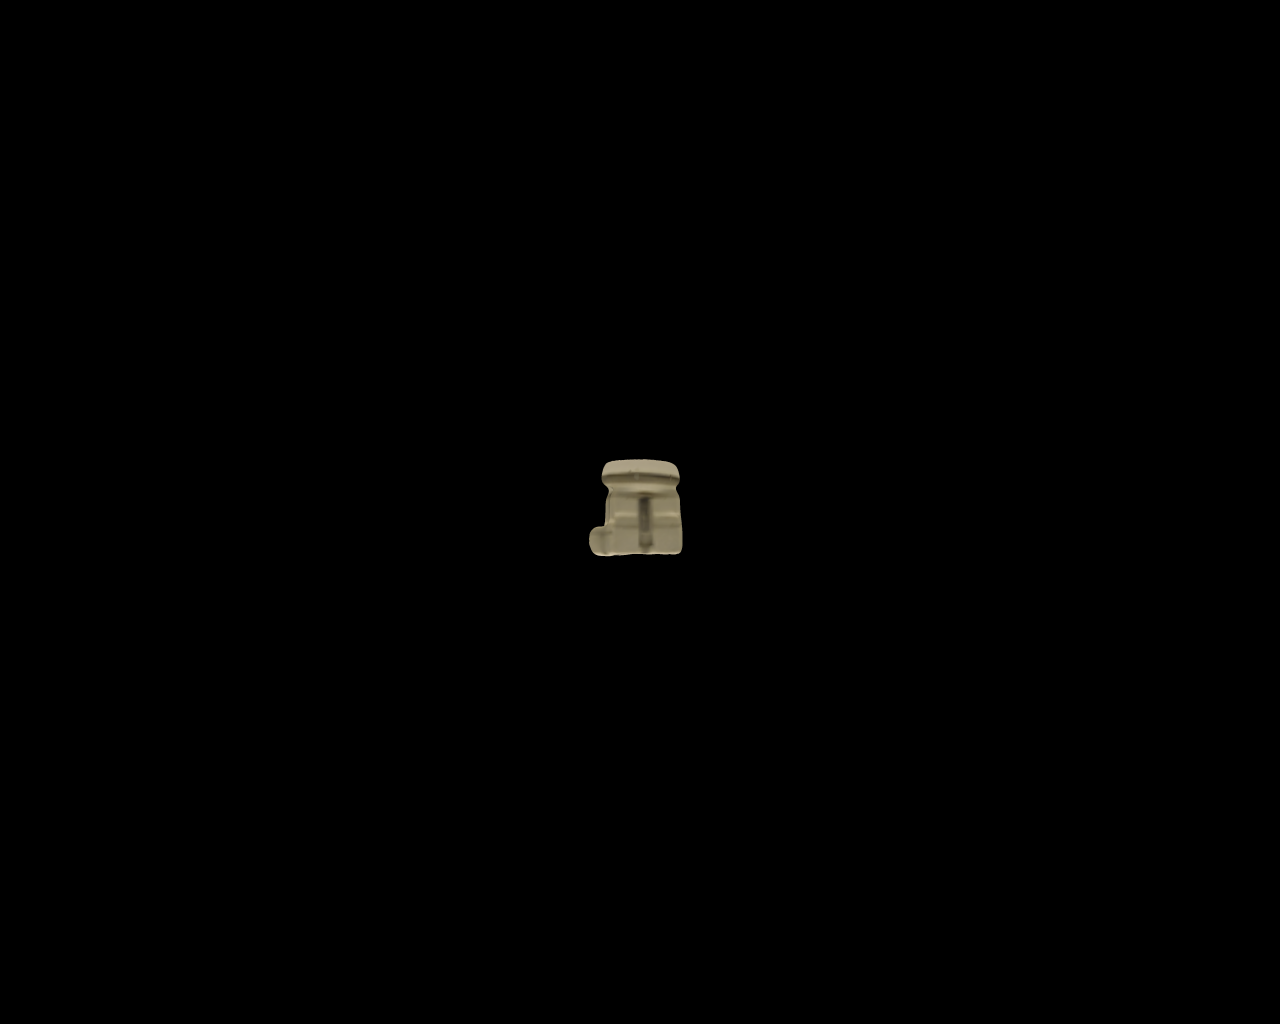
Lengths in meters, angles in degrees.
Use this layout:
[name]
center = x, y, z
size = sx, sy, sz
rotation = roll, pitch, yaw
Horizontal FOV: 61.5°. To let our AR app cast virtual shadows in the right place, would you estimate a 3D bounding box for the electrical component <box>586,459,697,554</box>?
[electrical component]
center = 0.001, -0.003, 0.650
size = 0.066, 0.055, 0.048
rotation = 1, -4, -11
